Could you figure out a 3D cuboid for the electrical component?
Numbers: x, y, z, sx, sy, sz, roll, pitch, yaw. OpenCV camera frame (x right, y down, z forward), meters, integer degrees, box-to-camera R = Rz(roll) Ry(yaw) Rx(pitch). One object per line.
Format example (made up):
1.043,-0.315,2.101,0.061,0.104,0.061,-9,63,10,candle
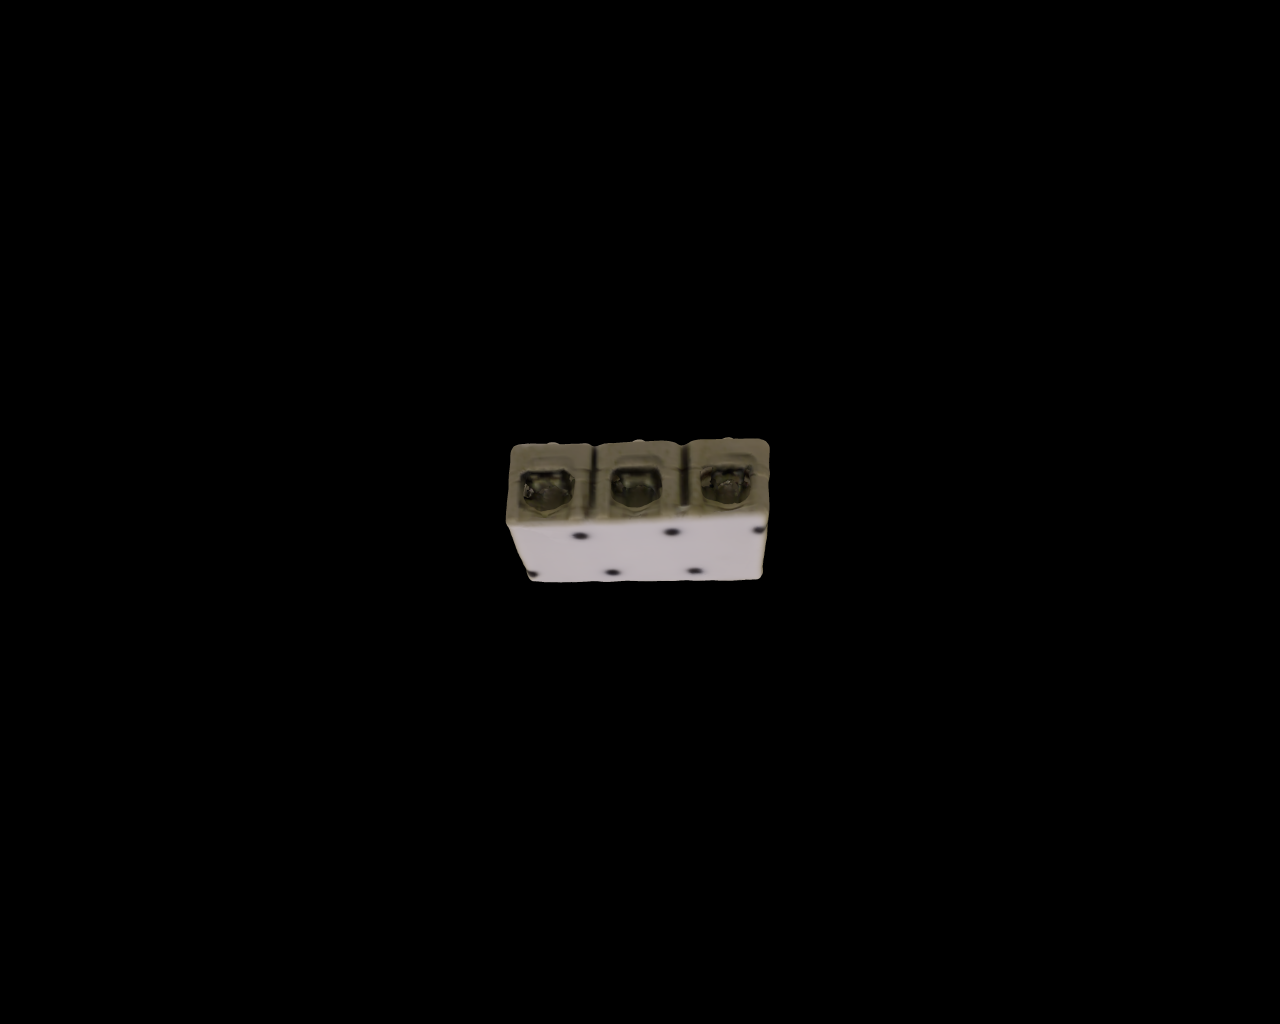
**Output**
0.001,-0.003,0.650,0.150,0.062,0.089,-1,-28,2,electrical component
